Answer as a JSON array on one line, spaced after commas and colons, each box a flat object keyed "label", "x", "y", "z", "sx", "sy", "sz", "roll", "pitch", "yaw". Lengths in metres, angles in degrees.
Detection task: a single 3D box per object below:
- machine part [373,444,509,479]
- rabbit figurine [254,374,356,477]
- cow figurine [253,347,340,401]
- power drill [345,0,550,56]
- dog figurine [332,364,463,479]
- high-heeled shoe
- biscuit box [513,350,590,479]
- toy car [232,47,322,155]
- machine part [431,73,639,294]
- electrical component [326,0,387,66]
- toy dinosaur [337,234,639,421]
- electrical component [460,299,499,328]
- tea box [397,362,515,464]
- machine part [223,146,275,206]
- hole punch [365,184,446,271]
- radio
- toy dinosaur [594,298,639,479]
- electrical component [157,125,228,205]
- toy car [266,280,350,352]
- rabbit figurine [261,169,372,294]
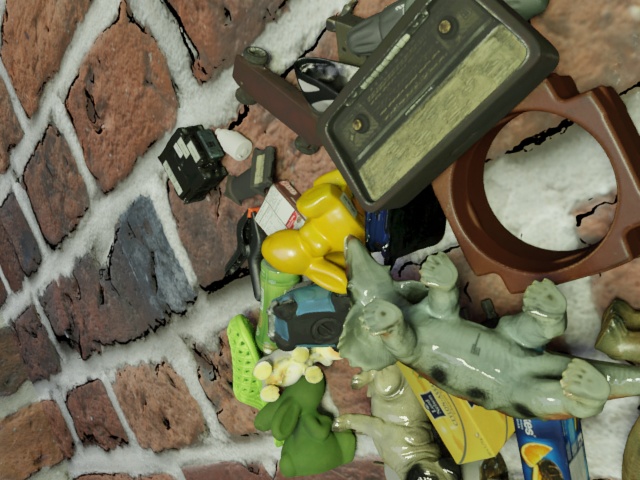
[{"label": "machine part", "x": 0.182, "y": 0.341, "z": 0.788, "sx": 0.243, "sy": 0.079, "sz": 0.079, "roll": -15, "pitch": 95, "yaw": 44}, {"label": "rabbit figurine", "x": -0.035, "y": 0.312, "z": 0.945, "sx": 0.121, "sy": 0.159, "sz": 0.170, "roll": -12, "pitch": 82, "yaw": 54}, {"label": "cow figurine", "x": -0.031, "y": 0.203, "z": 0.912, "sx": 0.098, "sy": 0.167, "sz": 0.068, "roll": -166, "pitch": 53, "yaw": -84}, {"label": "power drill", "x": 0.125, "y": -0.311, "z": 0.574, "sx": 0.232, "sy": 0.086, "sz": 0.207, "roll": 7, "pitch": 104, "yaw": 31}, {"label": "dog figurine", "x": 0.138, "y": 0.259, "z": 0.754, "sx": 0.191, "sy": 0.121, "sz": 0.172, "roll": 25, "pitch": 98, "yaw": 39}, {"label": "high-heeled shoe", "x": 0.069, "y": -0.191, "z": 0.647, "sx": 0.145, "sy": 0.086, "sz": 0.249, "roll": 43, "pitch": 158, "yaw": -23}, {"label": "biscuit box", "x": 0.283, "y": 0.236, "z": 0.665, "sx": 0.063, "sy": 0.059, "sz": 0.202, "roll": -5, "pitch": 102, "yaw": 44}, {"label": "toy car", "x": -0.056, "y": -0.214, "z": 0.813, "sx": 0.202, "sy": 0.053, "sz": 0.089, "roll": 41, "pitch": 140, "yaw": 19}, {"label": "machine part", "x": 0.237, "y": -0.057, "z": 0.578, "sx": 0.201, "sy": 0.087, "sz": 0.201, "roll": -28, "pitch": 86, "yaw": 47}, {"label": "electrical component", "x": 0.056, "y": -0.265, "z": 0.699, "sx": 0.102, "sy": 0.045, "sz": 0.078, "roll": 29, "pitch": 152, "yaw": 35}, {"label": "toy dinosaur", "x": 0.170, "y": 0.119, "z": 0.564, "sx": 0.405, "sy": 0.131, "sz": 0.192, "roll": 24, "pitch": 157, "yaw": 22}, {"label": "electrical component", "x": 0.212, "y": 0.127, "z": 0.690, "sx": 0.021, "sy": 0.063, "sz": 0.094, "roll": 104, "pitch": 148, "yaw": -79}, {"label": "tea box", "x": 0.183, "y": 0.193, "z": 0.716, "sx": 0.068, "sy": 0.098, "sz": 0.169, "roll": -38, "pitch": 81, "yaw": 44}, {"label": "machine part", "x": -0.116, "y": -0.104, "z": 0.909, "sx": 0.139, "sy": 0.039, "sz": 0.084, "roll": -25, "pitch": 62, "yaw": 50}, {"label": "hole punch", "x": 0.097, "y": -0.045, "z": 0.698, "sx": 0.092, "sy": 0.116, "sz": 0.142, "roll": 28, "pitch": 123, "yaw": 42}, {"label": "radio", "x": 0.106, "y": -0.145, "z": 0.548, "sx": 0.229, "sy": 0.073, "sz": 0.131, "roll": -44, "pitch": 70, "yaw": 33}, {"label": "toy dinosaur", "x": 0.373, "y": 0.116, "z": 0.508, "sx": 0.199, "sy": 0.105, "sz": 0.470, "roll": 32, "pitch": 130, "yaw": 26}, {"label": "electrical component", "x": -0.234, "y": -0.145, "z": 1.002, "sx": 0.134, "sy": 0.058, "sz": 0.115, "roll": -33, "pitch": 84, "yaw": 44}, {"label": "toy car", "x": -0.004, "y": 0.112, "z": 0.849, "sx": 0.103, "sy": 0.162, "sz": 0.109, "roll": -99, "pitch": 7, "yaw": -61}, {"label": "rabbit figurine", "x": -0.002, "y": -0.002, "z": 0.795, "sx": 0.173, "sy": 0.122, "sz": 0.162, "roll": -29, "pitch": 113, "yaw": 21}]
